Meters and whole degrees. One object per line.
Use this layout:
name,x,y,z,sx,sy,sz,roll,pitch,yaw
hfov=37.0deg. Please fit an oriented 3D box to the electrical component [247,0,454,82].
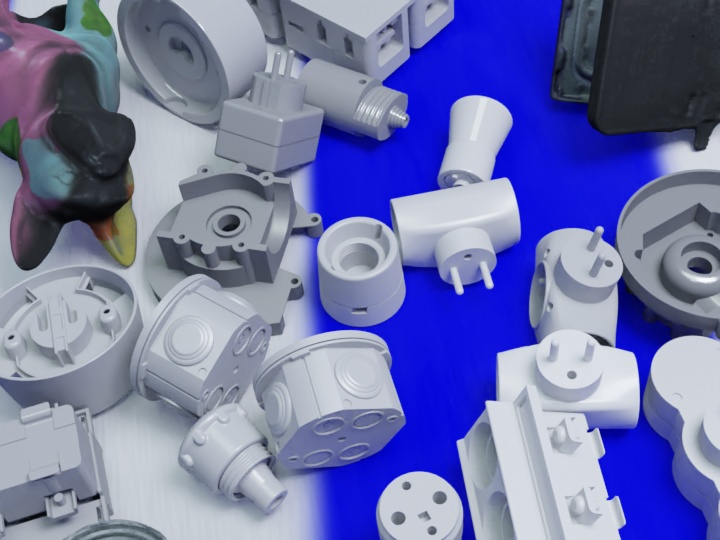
electrical component,-0.030,-0.222,0.840,0.186,0.060,0.105,33,62,26

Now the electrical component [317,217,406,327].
electrical component,0.000,0.000,0.676,0.055,0.047,0.055,-3,53,4

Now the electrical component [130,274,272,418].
electrical component,-0.093,0.047,0.630,0.051,0.080,0.080,27,60,17

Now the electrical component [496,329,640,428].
electrical component,0.116,0.059,0.600,0.077,0.079,0.044,-1,57,5

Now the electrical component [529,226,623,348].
electrical component,0.131,0.007,0.638,0.044,0.079,0.077,7,53,-3

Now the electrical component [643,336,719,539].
electrical component,0.198,0.092,0.570,0.052,0.073,0.138,-14,53,-5

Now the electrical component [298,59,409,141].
electrical component,-0.002,-0.118,0.769,0.081,0.043,0.043,23,58,21

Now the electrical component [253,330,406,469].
electrical component,-0.017,0.073,0.603,0.080,0.080,0.051,-15,58,-6

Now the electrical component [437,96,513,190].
electrical component,0.076,-0.080,0.735,0.044,0.044,0.065,10,59,13

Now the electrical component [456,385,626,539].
electrical component,0.097,0.133,0.554,0.063,0.078,0.121,5,50,-18

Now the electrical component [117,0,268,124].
electrical component,-0.116,-0.168,0.781,0.108,0.108,0.060,28,54,24

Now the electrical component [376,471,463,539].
electrical component,0.032,0.136,0.564,0.045,0.055,0.045,-3,53,4

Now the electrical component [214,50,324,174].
electrical component,-0.058,-0.112,0.735,0.047,0.076,0.066,19,20,19

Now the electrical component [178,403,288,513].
electrical component,-0.068,0.109,0.603,0.062,0.048,0.048,40,66,22

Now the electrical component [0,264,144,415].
electrical component,-0.179,0.041,0.652,0.099,0.064,0.099,-3,53,4

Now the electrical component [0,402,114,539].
electrical component,-0.207,0.121,0.594,0.121,0.063,0.078,-16,53,-7

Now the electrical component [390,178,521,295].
electrical component,0.064,-0.017,0.685,0.077,0.044,0.079,-11,53,-2
